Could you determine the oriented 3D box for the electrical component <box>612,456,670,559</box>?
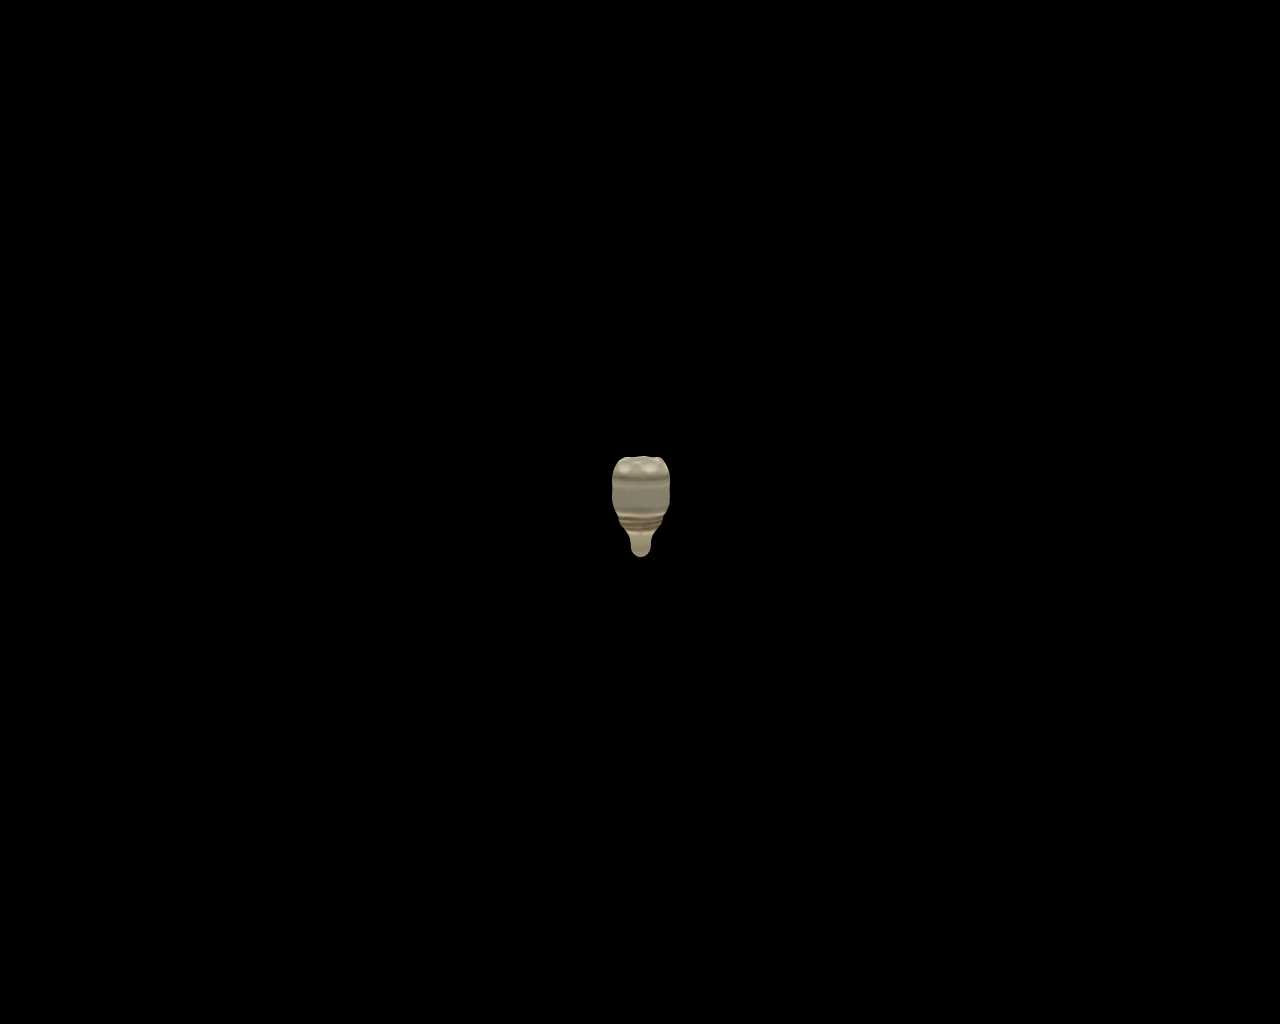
[{"bbox_3d":[0.001,-0.003,0.650,0.035,0.061,0.035,0,8,0],"label":"electrical component"}]
